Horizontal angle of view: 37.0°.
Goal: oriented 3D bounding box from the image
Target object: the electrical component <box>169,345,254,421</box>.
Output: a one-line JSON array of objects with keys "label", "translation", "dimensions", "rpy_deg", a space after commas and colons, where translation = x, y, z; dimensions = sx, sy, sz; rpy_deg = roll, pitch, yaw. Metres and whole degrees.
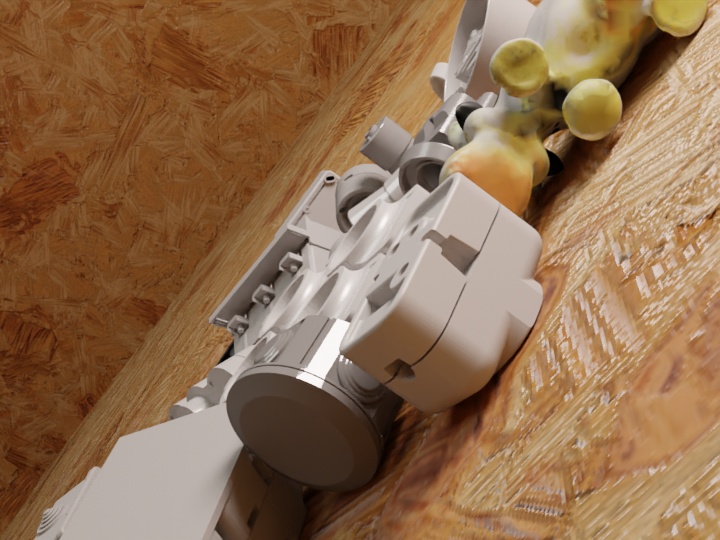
[{"label": "electrical component", "translation": [-0.114, 0.110, 0.813], "dimensions": [0.074, 0.052, 0.138], "rpy_deg": [-31, -6, -38]}]

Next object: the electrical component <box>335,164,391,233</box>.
[{"label": "electrical component", "translation": [0.006, -0.053, 0.875], "dimensions": [0.055, 0.055, 0.047], "rpy_deg": [-50, 14, 21]}]

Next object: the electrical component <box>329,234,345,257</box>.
[{"label": "electrical component", "translation": [0.000, 0.000, 0.751], "dimensions": [0.045, 0.045, 0.055], "rpy_deg": [-52, 10, 12]}]

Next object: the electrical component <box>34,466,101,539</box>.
[{"label": "electrical component", "translation": [-0.193, 0.209, 0.795], "dimensions": [0.048, 0.099, 0.099], "rpy_deg": [-38, 14, 15]}]

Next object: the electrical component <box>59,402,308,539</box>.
[{"label": "electrical component", "translation": [-0.099, 0.153, 0.536], "dimensions": [0.105, 0.060, 0.186], "rpy_deg": [-20, 25, 24]}]

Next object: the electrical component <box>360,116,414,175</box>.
[{"label": "electrical component", "translation": [0.033, -0.088, 0.836], "dimensions": [0.044, 0.065, 0.044], "rpy_deg": [-52, 10, 13]}]

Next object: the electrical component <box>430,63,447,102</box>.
[{"label": "electrical component", "translation": [0.090, -0.163, 0.880], "dimensions": [0.055, 0.048, 0.066], "rpy_deg": [-48, 9, -12]}]

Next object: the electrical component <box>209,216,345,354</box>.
[{"label": "electrical component", "translation": [-0.053, 0.026, 0.833], "dimensions": [0.121, 0.079, 0.063], "rpy_deg": [-47, 36, 35]}]

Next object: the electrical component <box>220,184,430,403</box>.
[{"label": "electrical component", "translation": [-0.013, 0.038, 0.639], "dimensions": [0.186, 0.060, 0.105], "rpy_deg": [-42, 16, 51]}]

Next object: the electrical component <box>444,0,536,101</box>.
[{"label": "electrical component", "translation": [0.091, -0.150, 0.757], "dimensions": [0.099, 0.064, 0.099], "rpy_deg": [-57, 17, 29]}]

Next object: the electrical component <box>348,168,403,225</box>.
[{"label": "electrical component", "translation": [0.028, -0.050, 0.805], "dimensions": [0.065, 0.044, 0.044], "rpy_deg": [-46, 12, 18]}]

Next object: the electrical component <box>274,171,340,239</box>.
[{"label": "electrical component", "translation": [-0.035, -0.037, 0.988], "dimensions": [0.096, 0.062, 0.061], "rpy_deg": [-54, 10, -1]}]

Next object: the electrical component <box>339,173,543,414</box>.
[{"label": "electrical component", "translation": [0.041, 0.012, 0.477], "dimensions": [0.054, 0.059, 0.095], "rpy_deg": [-41, 16, 51]}]

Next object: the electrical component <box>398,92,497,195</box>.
[{"label": "electrical component", "translation": [0.059, -0.068, 0.674], "dimensions": [0.078, 0.058, 0.057], "rpy_deg": [-41, 14, 53]}]

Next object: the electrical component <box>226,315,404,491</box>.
[{"label": "electrical component", "translation": [-0.020, 0.066, 0.527], "dimensions": [0.080, 0.080, 0.051], "rpy_deg": [-44, 10, 46]}]
